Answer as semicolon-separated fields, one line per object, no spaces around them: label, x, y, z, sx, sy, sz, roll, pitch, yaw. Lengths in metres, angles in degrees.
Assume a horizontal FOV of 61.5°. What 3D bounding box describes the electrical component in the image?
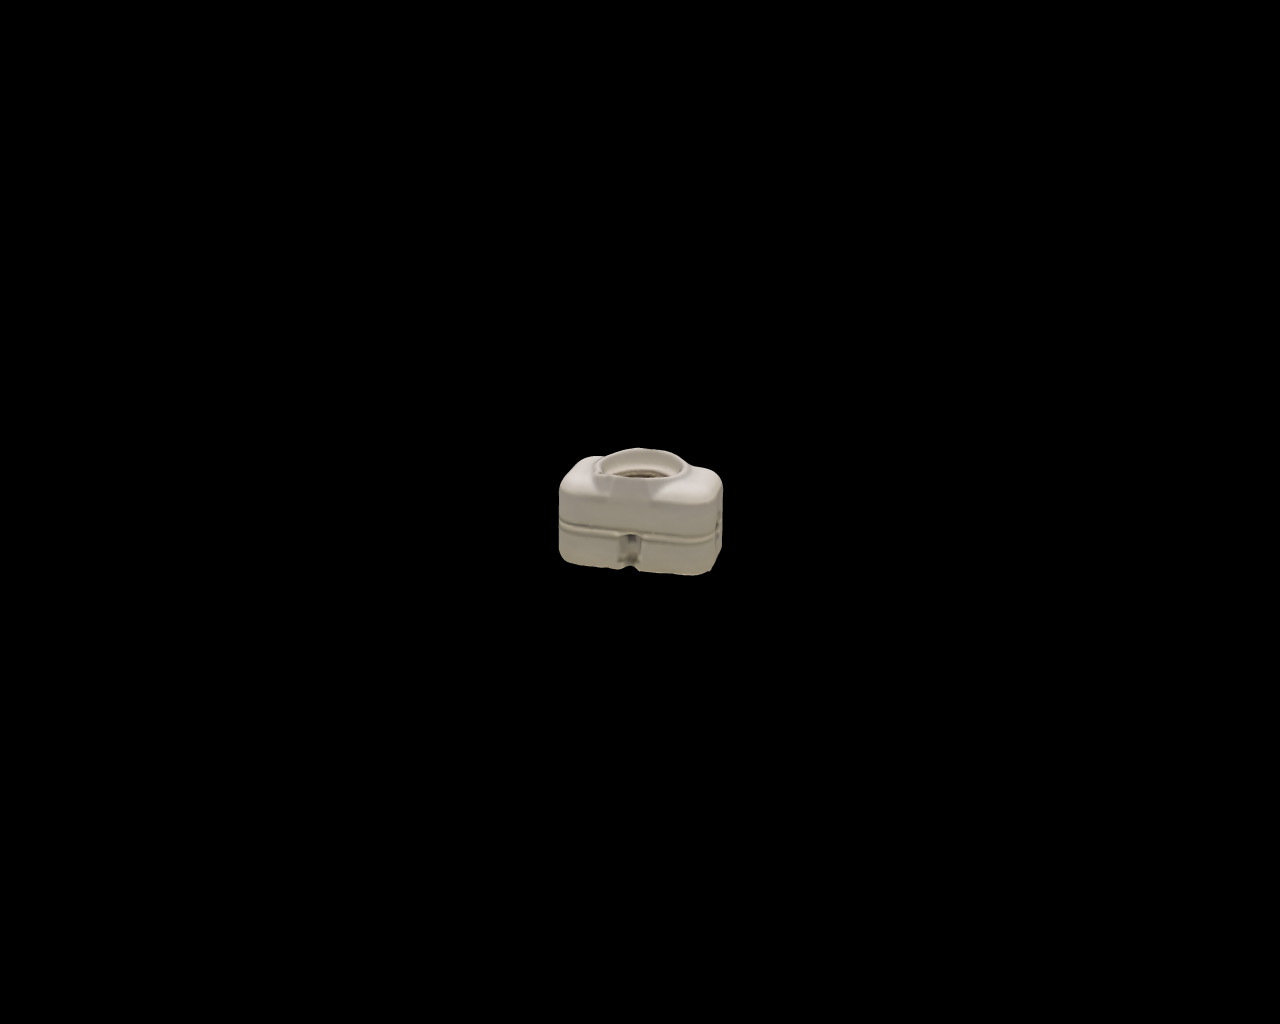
electrical component;0.001;-0.003;0.650;0.095;0.059;0.054;6;24;14
